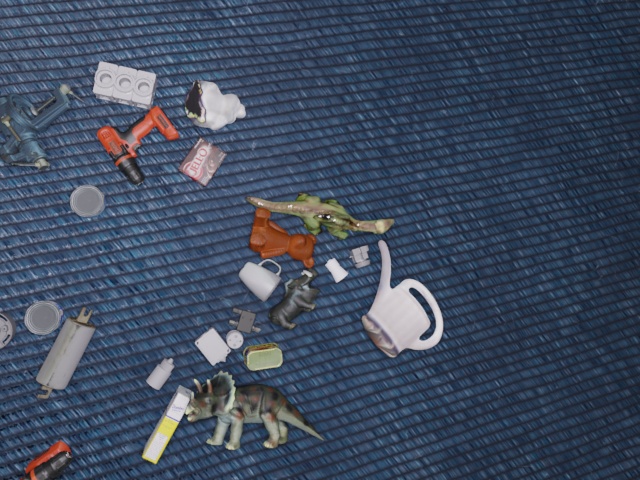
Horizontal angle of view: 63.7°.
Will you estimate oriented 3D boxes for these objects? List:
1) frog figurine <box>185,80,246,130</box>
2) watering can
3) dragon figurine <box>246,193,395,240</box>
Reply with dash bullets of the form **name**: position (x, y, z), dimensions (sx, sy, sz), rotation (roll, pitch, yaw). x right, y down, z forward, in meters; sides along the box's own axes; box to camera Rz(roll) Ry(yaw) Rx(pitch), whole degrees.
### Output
- **frog figurine**: position (-0.298, -0.384, 1.472), dimensions (0.160, 0.121, 0.138), rotation (-11, 77, -49)
- **watering can**: position (0.214, 0.191, 1.510), dimensions (0.226, 0.103, 0.347), rotation (-38, 94, -13)
- **dragon figurine**: position (0.004, -0.072, 1.426), dimensions (0.410, 0.243, 0.122), rotation (9, 89, -14)
